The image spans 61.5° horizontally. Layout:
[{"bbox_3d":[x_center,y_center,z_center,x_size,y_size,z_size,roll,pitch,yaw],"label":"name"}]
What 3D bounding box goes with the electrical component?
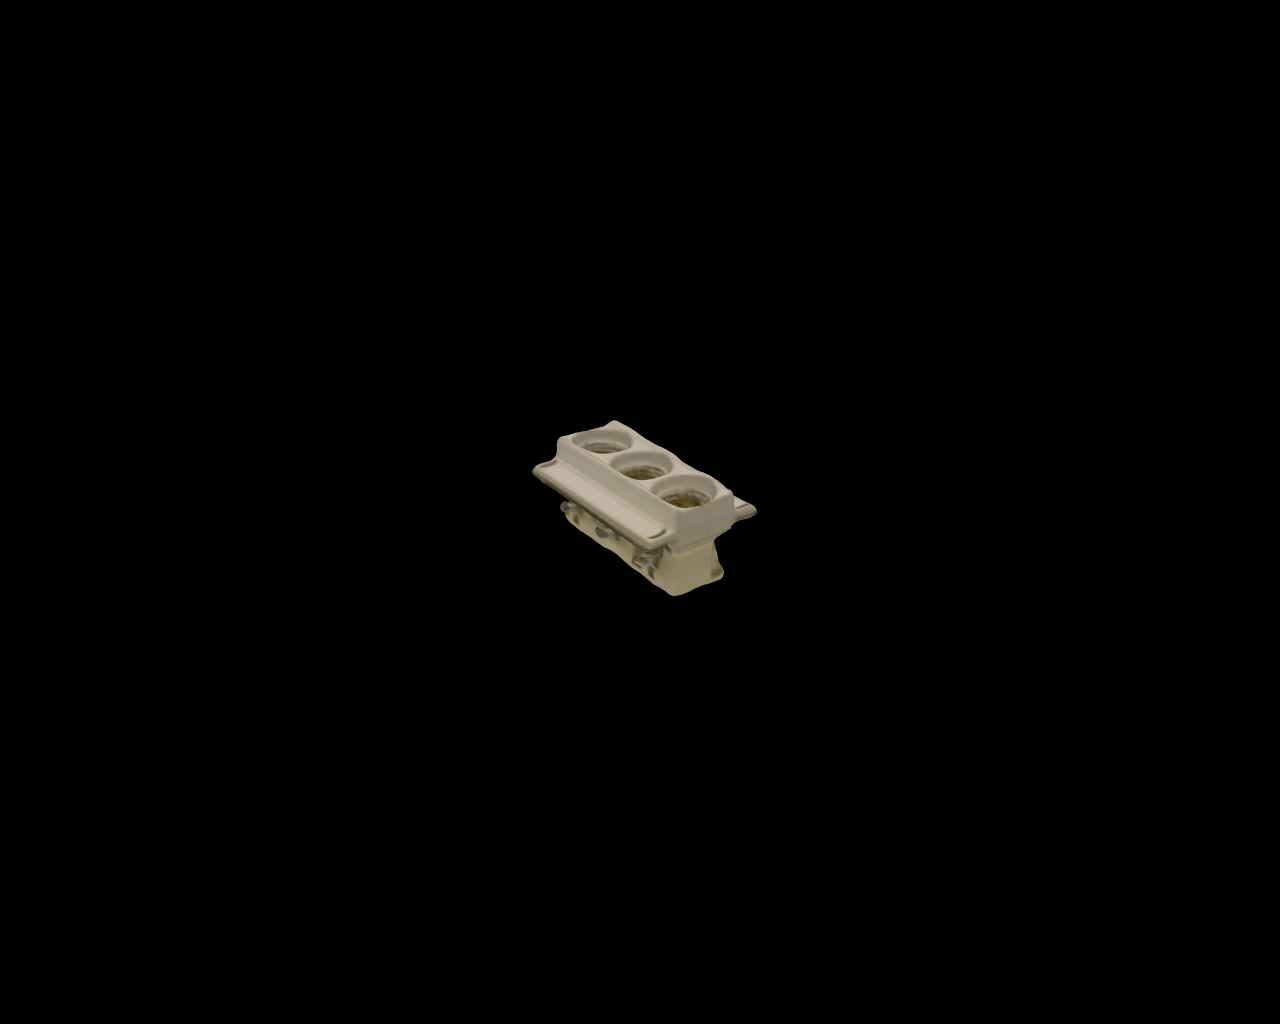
[{"bbox_3d":[0.001,-0.003,0.650,0.079,0.063,0.121,-20,35,-31],"label":"electrical component"}]
